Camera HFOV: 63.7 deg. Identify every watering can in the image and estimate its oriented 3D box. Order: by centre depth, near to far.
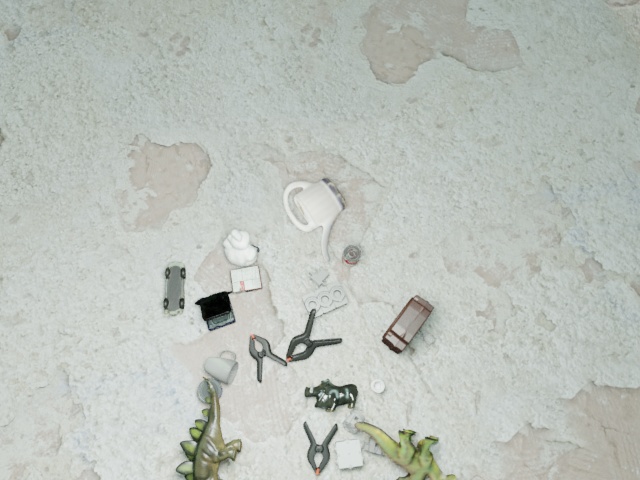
[{"bbox_3d":[0.006,-0.101,2.001,0.225,0.102,0.351,-32,75,-11],"label":"watering can"}]

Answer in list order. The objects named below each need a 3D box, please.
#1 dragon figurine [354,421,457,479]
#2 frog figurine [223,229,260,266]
[{"bbox_3d":[0.286,0.762,1.729,0.410,0.121,0.245,14,81,-6],"label":"dragon figurine"},{"bbox_3d":[-0.298,0.032,1.922,0.138,0.157,0.124,36,77,8],"label":"frog figurine"}]
